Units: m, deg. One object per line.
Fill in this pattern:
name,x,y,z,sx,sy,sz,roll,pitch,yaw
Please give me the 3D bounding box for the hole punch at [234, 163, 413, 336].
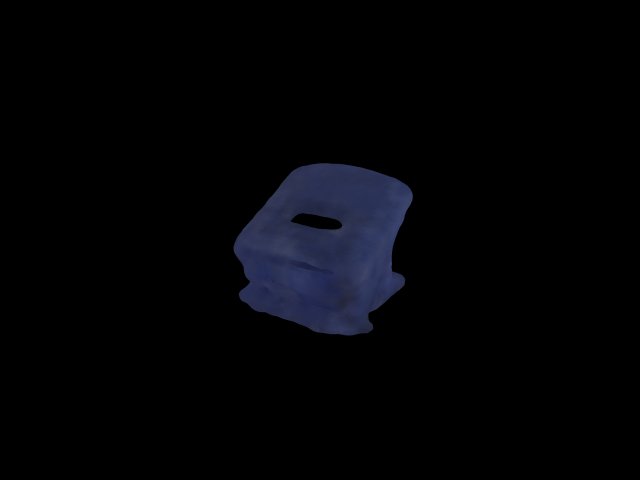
hole punch,0.004,0.001,0.400,0.108,0.091,0.101,13,26,29
